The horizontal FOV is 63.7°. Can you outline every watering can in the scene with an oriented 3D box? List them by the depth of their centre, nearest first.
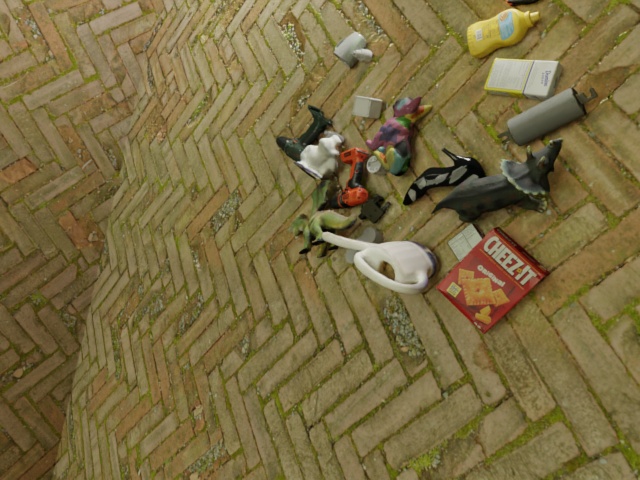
[{"bbox_3d":[0.179,0.046,1.441,0.225,0.102,0.352,-8,32,-38],"label":"watering can"}]

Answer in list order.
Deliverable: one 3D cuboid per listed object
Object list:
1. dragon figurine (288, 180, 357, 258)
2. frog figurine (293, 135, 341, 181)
[{"bbox_3d":[0.005,-0.084,1.677,0.122,0.247,0.404,9,-27,-30],"label":"dragon figurine"},{"bbox_3d":[0.009,-0.285,1.746,0.139,0.160,0.121,35,-3,34],"label":"frog figurine"}]
